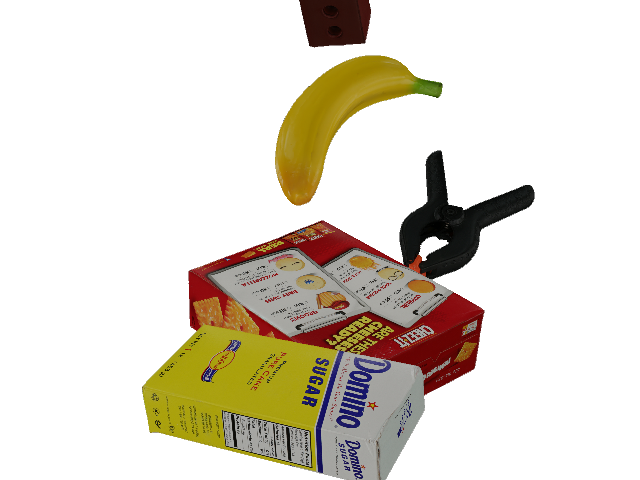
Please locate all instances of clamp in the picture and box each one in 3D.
[{"bbox_3d":[0.125,-0.026,1.085,0.120,0.039,0.171,28,53,31],"label":"clamp"}]

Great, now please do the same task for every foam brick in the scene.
[{"bbox_3d":[0.012,-0.215,0.934,0.053,0.051,0.078,-2,-41,13],"label":"foam brick"}]

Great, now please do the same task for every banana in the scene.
[{"bbox_3d":[0.015,-0.092,0.773,0.070,0.037,0.197,26,45,23],"label":"banana"}]

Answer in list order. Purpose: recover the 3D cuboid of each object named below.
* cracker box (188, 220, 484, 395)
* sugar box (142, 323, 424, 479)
[{"bbox_3d":[0.009,0.071,0.946,0.163,0.072,0.214,-21,36,-36],"label":"cracker box"},{"bbox_3d":[-0.025,0.110,0.742,0.176,0.048,0.093,6,29,23],"label":"sugar box"}]
